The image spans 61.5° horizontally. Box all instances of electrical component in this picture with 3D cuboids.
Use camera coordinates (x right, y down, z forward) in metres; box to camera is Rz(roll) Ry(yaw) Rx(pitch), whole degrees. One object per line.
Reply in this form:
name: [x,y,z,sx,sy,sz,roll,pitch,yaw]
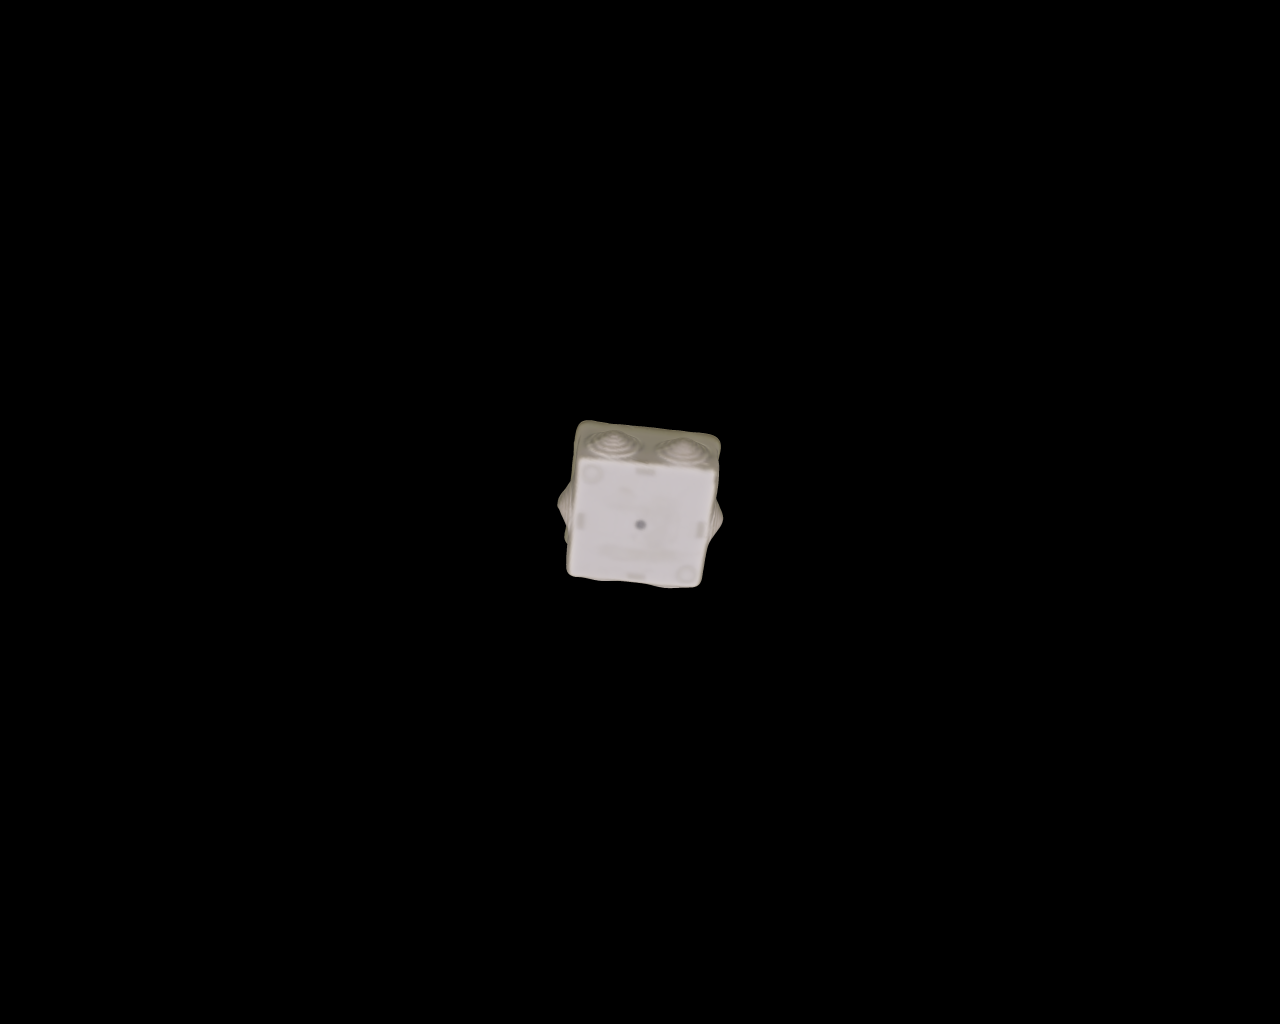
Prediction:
electrical component: [0.001,-0.003,0.650,0.100,0.099,0.048,6,27,-3]
